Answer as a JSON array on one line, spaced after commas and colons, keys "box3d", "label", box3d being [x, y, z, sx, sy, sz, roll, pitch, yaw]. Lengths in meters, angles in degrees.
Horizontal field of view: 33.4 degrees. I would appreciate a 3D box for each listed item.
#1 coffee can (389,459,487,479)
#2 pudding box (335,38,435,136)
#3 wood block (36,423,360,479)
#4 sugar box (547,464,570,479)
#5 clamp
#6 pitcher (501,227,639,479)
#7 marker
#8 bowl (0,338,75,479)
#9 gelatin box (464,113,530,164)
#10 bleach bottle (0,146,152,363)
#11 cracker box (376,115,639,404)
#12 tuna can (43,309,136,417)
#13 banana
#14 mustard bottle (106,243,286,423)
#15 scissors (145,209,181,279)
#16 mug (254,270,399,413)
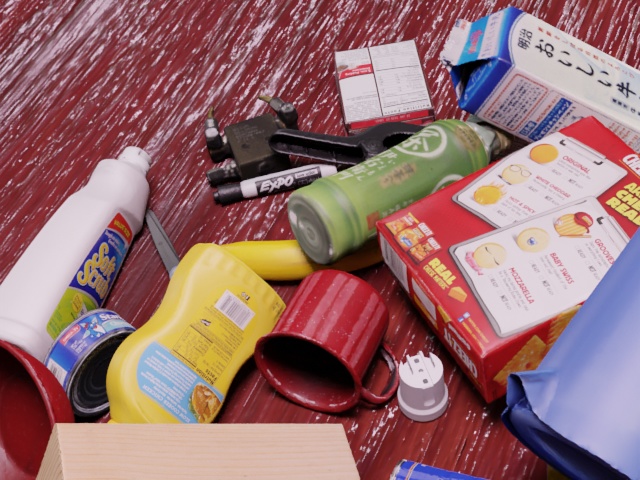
[{"box3d": [0.113, 0.213, 0.715, 0.140, 0.103, 0.102, 10, 52, 17], "label": "coffee can"}, {"box3d": [0.064, -0.149, 1.076, 0.090, 0.039, 0.113, -9, 51, 1], "label": "pudding box"}, {"box3d": [-0.080, 0.185, 0.723, 0.205, 0.090, 0.091, 4, 44, -25], "label": "wood block"}, {"box3d": [0.220, 0.111, 0.823, 0.093, 0.048, 0.176, 0, 51, 10], "label": "sugar box"}, {"box3d": [0.039, -0.080, 1.004, 0.171, 0.039, 0.120, -19, 57, -26], "label": "clamp"}, {"box3d": [0.246, 0.067, 0.715, 0.145, 0.149, 0.242, 29, 77, 31], "label": "pitcher"}, {"box3d": [-0.043, -0.055, 1.025, 0.121, 0.020, 0.020, -13, 49, -1], "label": "marker"}, {"box3d": [-0.241, 0.148, 0.828, 0.162, 0.162, 0.055, 28, 18, 29], "label": "bowl"}, {"box3d": [0.164, -0.087, 1.010, 0.073, 0.030, 0.089, 20, 59, 24], "label": "gelatin box"}, {"box3d": [-0.213, 0.010, 0.943, 0.068, 0.102, 0.250, 10, 53, 16], "label": "bleach bottle"}, {"box3d": [0.177, 0.010, 0.846, 0.213, 0.072, 0.164, -26, 47, -11], "label": "cracker box"}, {"box3d": [-0.183, 0.101, 0.872, 0.034, 0.086, 0.086, 32, 61, 29], "label": "tuna can"}, {"box3d": [0.001, 0.008, 0.957, 0.197, 0.037, 0.070, -14, 25, -5], "label": "banana"}, {"box3d": [-0.113, 0.103, 0.852, 0.058, 0.096, 0.191, 2, 53, 57], "label": "mustard bottle"}, {"box3d": [-0.106, 0.036, 0.960, 0.096, 0.016, 0.202, -11, 50, -2], "label": "scissors"}, {"box3d": [0.015, 0.085, 0.859, 0.117, 0.093, 0.081, 35, 51, -4], "label": "mug"}]
